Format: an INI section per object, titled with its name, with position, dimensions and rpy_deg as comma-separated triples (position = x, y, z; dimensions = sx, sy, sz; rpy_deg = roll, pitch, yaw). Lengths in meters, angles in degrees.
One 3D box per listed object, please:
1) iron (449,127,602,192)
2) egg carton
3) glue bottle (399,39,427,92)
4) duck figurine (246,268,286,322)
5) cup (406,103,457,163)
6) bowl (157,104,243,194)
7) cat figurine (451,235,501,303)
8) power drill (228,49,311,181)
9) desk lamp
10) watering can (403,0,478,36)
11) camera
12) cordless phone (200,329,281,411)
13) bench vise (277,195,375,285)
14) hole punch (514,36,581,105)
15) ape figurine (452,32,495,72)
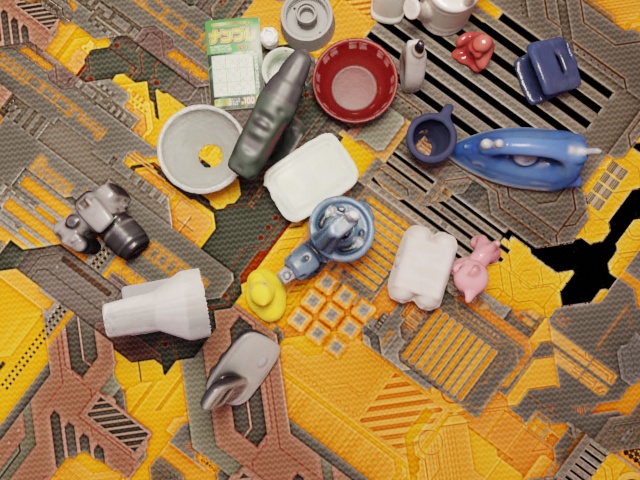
[iron]
position = 0.364, -0.159, 1.038
dimensions = 0.258, 0.141, 0.119
rpy_deg = 5, 88, 1
[egg carton]
position = 0.190, 0.051, 1.072
dimensions = 0.107, 0.069, 0.150
rpy_deg = 16, 89, 2
[glue bottle]
position = 0.170, -0.325, 1.031
dimensions = 0.037, 0.173, 0.078
rpy_deg = -8, 88, 1
[duck figurine]
position = -0.104, 0.104, 1.068
dimensions = 0.077, 0.086, 0.104
rpy_deg = -21, 88, 1
[cup]
position = 0.207, -0.194, 1.066
dimensions = 0.091, 0.095, 0.118
rpy_deg = 29, 89, 2
[bowl]
position = -0.216, -0.166, 1.084
dimensions = 0.167, 0.074, 0.167
rpy_deg = 0, 88, 1
[cat figurine]
position = 0.286, 0.050, 1.046
dimensions = 0.067, 0.117, 0.128
rpy_deg = 39, 90, 2
[power drill]
position = -0.079, -0.208, 1.015
dimensions = 0.075, 0.208, 0.230
rpy_deg = 29, 89, 2
[desk lamp]
position = -0.276, 0.122, 1.007
dimensions = 0.203, 0.213, 0.118
rpy_deg = -11, 88, 1
[watering can]
position = 0.233, -0.444, 1.023
dimensions = 0.101, 0.194, 0.173
rpy_deg = 40, 90, 2
[camera]
position = -0.400, -0.017, 1.070
dimensions = 0.143, 0.101, 0.137
rpy_deg = -43, 88, 0
[cordless phone]
position = -0.145, 0.235, 1.016
dimensions = 0.094, 0.185, 0.147
rpy_deg = 33, 89, 2
[bench vise]
position = 0.019, 0.010, 1.001
dimensions = 0.121, 0.219, 0.207
rpy_deg = 32, 89, 2
[hole punch]
position = 0.430, -0.323, 1.067
dimensions = 0.101, 0.091, 0.109
rpy_deg = -21, 88, 1
[ape figurine]
position = 0.295, -0.359, 1.070
dimensions = 0.076, 0.092, 0.078
rpy_deg = -17, 88, 1
